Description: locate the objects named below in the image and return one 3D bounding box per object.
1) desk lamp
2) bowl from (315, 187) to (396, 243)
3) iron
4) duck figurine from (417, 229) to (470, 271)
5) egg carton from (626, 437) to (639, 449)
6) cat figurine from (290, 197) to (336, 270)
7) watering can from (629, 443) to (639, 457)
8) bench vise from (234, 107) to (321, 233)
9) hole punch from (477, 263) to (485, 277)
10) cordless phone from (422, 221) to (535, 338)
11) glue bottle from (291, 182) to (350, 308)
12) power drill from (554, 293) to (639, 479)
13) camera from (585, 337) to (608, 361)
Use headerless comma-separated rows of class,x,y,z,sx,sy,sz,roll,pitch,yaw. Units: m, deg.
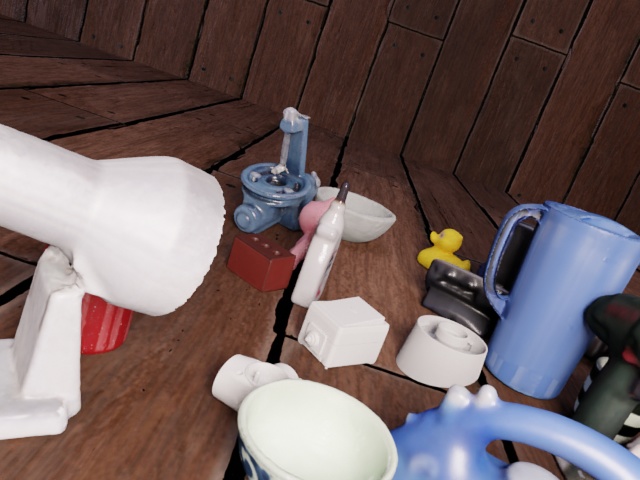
desk lamp,-0.191,0.028,0.408,0.204,0.213,0.117,6,22,-38
bowl,0.059,-0.041,1.128,0.167,0.075,0.167,18,17,-5
iron,0.155,0.184,0.429,0.257,0.141,0.119,27,19,22
duck figurine,0.252,0.023,1.125,0.104,0.086,0.078,28,19,26
egg carton,0.404,0.258,0.598,0.150,0.069,0.107,17,17,-8
cat figurine,-0.007,-0.014,0.901,0.067,0.118,0.128,19,17,-1
watering can,0.344,0.212,0.461,0.173,0.194,0.101,19,17,-2
bench vise,-0.062,-0.125,1.007,0.121,0.220,0.207,21,17,6
hole punch,0.341,0.073,1.058,0.101,0.091,0.109,20,17,2
cordless phone,0.252,0.043,0.895,0.147,0.185,0.094,26,18,20
glue bottle,0.007,0.003,0.769,0.037,0.173,0.078,21,17,5
power drill,0.318,0.155,0.583,0.075,0.208,0.229,19,17,-2
camera,0.475,0.155,0.939,0.136,0.101,0.143,24,18,15
